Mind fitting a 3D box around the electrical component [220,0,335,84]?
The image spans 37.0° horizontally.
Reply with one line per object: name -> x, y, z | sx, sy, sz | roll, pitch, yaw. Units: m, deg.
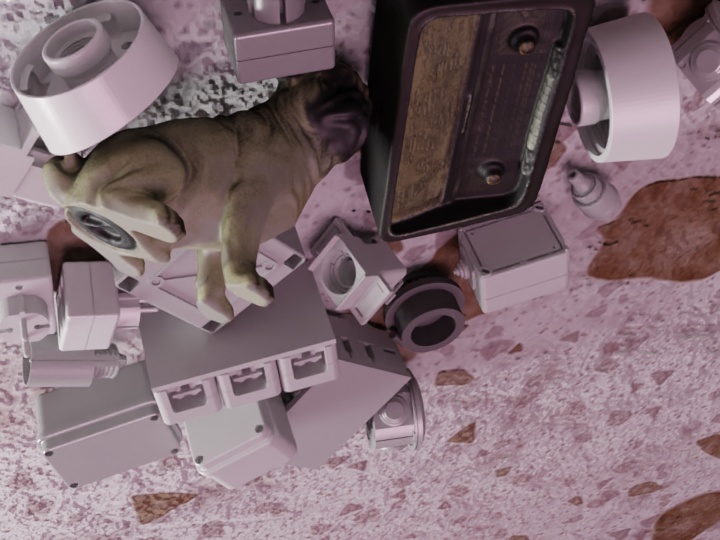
electrical component -> -0.053, -0.167, 0.687 | 0.066, 0.047, 0.076 | -12, 140, -11

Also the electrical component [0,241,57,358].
electrical component -> -0.252, 0.029, 0.800 | 0.047, 0.076, 0.065 | -7, 138, -17

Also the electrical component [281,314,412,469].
electrical component -> -0.039, 0.113, 1.001 | 0.089, 0.061, 0.150 | 18, 127, -38

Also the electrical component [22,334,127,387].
electrical component -> -0.233, 0.074, 0.886 | 0.081, 0.043, 0.043 | 3, 135, -26

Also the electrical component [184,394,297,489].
electrical component -> -0.111, 0.123, 0.940 | 0.078, 0.113, 0.057 | -28, 143, 8

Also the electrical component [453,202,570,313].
electrical component -> 0.128, -0.006, 0.939 | 0.096, 0.061, 0.061 | -17, 141, -5

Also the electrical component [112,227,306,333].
electrical component -> -0.117, -0.017, 0.823 | 0.109, 0.056, 0.109 | -37, 138, 19

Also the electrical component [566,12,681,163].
electrical component -> 0.186, -0.130, 0.792 | 0.060, 0.108, 0.108 | -10, 140, -4

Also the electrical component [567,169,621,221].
electrical component -> 0.197, -0.068, 0.922 | 0.035, 0.035, 0.061 | -38, 135, 19

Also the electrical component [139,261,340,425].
electrical component -> -0.101, 0.062, 0.894 | 0.150, 0.089, 0.061 | -15, 140, -8

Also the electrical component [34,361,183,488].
electrical component -> -0.222, 0.138, 0.952 | 0.113, 0.057, 0.078 | -19, 141, -3

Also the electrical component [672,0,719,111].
electrical component -> 0.280, -0.161, 0.818 | 0.080, 0.080, 0.051 | 17, 133, -37

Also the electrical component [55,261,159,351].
electrical component -> -0.193, 0.028, 0.834 | 0.077, 0.047, 0.065 | -1, 154, -22

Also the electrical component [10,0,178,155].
electrical component -> -0.162, -0.117, 0.660 | 0.099, 0.099, 0.064 | -24, 134, 4

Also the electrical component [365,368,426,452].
electrical component -> 0.032, 0.138, 1.048 | 0.051, 0.080, 0.080 | -7, 139, -9

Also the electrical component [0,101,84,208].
electrical component -> -0.225, -0.074, 0.722 | 0.064, 0.042, 0.081 | 17, 128, -39

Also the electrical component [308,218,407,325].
electrical component -> 0.000, 0.000, 0.885 | 0.064, 0.081, 0.042 | -6, 144, -51
